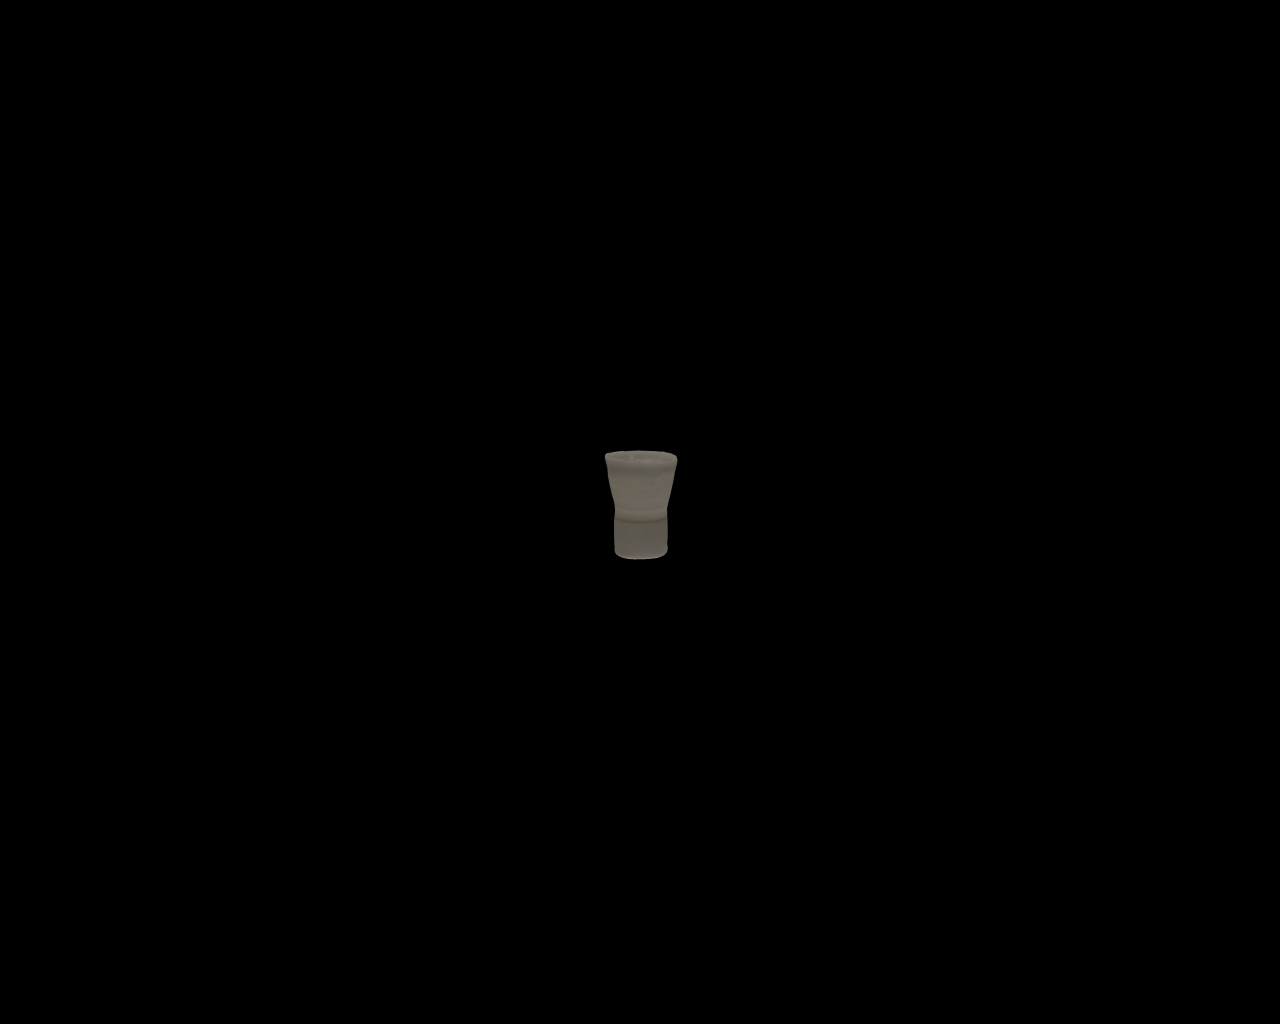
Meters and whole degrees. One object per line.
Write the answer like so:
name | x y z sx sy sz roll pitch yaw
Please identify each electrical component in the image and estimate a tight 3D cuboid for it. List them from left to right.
electrical component | 0.001 -0.003 0.650 0.044 0.065 0.044 0 11 0
